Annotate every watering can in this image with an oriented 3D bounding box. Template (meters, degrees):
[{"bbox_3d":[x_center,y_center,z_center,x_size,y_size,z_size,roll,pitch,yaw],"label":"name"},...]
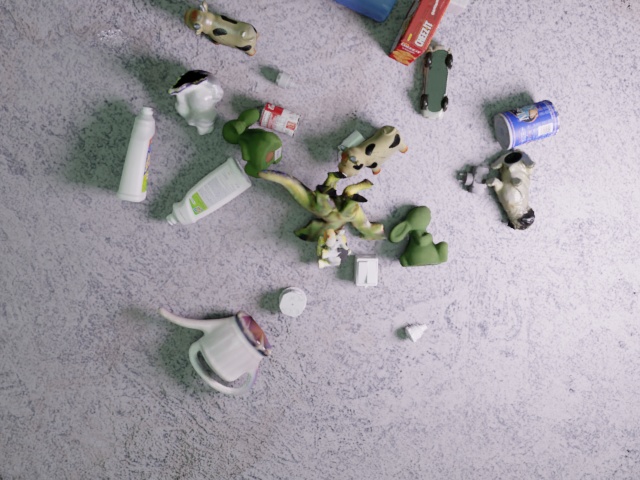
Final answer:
[{"bbox_3d":[-0.284,0.281,1.465,0.224,0.105,0.346,-36,98,2],"label":"watering can"}]

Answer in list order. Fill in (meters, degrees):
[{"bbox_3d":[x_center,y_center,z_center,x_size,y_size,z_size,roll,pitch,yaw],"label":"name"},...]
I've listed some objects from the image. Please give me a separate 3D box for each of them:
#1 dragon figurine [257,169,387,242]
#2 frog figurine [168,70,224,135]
[{"bbox_3d":[0.004,-0.070,1.390,0.409,0.125,0.237,11,133,-17],"label":"dragon figurine"},{"bbox_3d":[-0.322,-0.374,1.396,0.138,0.125,0.156,-31,135,-5],"label":"frog figurine"}]
